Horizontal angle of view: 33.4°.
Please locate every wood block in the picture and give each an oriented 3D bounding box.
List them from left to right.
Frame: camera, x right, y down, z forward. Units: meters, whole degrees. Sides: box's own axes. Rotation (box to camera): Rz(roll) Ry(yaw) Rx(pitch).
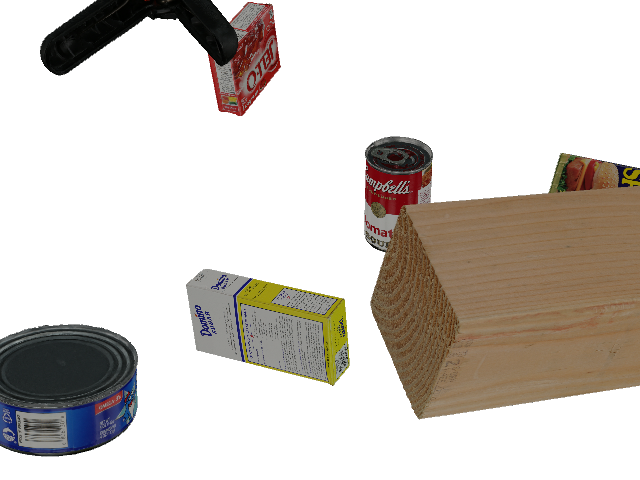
[{"bbox_3d":[0.146,0.032,0.631,0.205,0.091,0.090,-5,-43,-19],"label":"wood block"}]

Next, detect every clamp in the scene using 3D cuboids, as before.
[{"bbox_3d":[-0.094,-0.158,0.683,0.120,0.171,0.039,9,-43,11],"label":"clamp"}]

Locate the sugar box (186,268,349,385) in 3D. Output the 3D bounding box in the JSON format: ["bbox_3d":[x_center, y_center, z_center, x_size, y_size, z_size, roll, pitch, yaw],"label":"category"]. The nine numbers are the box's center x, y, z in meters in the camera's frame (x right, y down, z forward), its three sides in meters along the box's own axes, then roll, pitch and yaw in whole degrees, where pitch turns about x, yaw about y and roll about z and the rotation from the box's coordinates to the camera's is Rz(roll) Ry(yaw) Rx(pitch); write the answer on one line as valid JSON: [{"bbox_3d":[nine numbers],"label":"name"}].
[{"bbox_3d":[-0.057,0.092,1.160,0.176,0.093,0.048,13,35,27],"label":"sugar box"}]

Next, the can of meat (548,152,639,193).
[{"bbox_3d":[0.232,-0.024,0.891,0.084,0.057,0.102,13,45,15],"label":"can of meat"}]

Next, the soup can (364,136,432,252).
[{"bbox_3d":[0.078,-0.046,1.094,0.068,0.102,0.068,0,37,0],"label":"soup can"}]

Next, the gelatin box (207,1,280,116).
[{"bbox_3d":[-0.071,-0.175,1.021,0.030,0.073,0.089,14,46,21],"label":"gelatin box"}]

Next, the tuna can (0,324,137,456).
[{"bbox_3d":[-0.142,0.080,0.578,0.086,0.034,0.086,2,24,-1],"label":"tuna can"}]
